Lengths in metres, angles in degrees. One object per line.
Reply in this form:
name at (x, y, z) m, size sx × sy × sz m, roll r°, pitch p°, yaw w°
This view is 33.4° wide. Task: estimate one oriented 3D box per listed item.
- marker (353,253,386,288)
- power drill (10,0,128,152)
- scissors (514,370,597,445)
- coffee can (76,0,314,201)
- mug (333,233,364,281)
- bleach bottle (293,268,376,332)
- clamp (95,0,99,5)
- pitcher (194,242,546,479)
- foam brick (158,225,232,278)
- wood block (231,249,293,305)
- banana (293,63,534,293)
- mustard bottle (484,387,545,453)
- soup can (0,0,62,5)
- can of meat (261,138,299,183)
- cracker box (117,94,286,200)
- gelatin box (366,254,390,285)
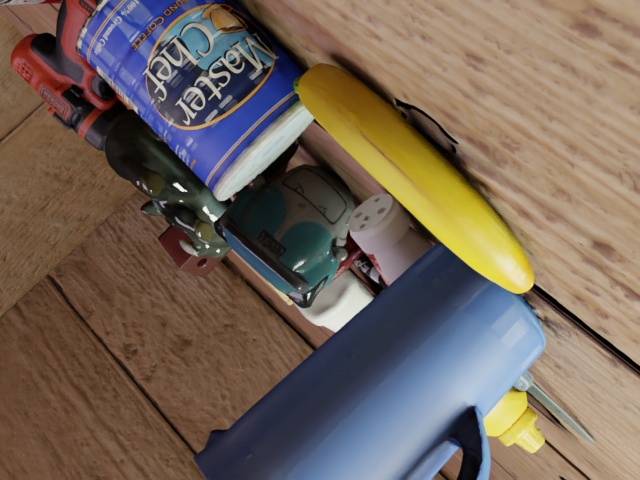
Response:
marker at (0.048, 0.024, 1.098) m, size 0.121 × 0.020 × 0.020 m, roll 38°, pitch 170°, yaw 48°
power drill at (-0.198, -0.160, 0.989) m, size 0.184 × 0.057 × 0.188 m, roll 41°, pitch 140°, yaw 0°
scissors at (0.146, 0.109, 0.886) m, size 0.096 × 0.016 × 0.201 m, roll -3°, pitch 137°, yaw 45°
coffee can at (-0.079, -0.111, 0.721) m, size 0.140 × 0.102 × 0.103 m, roll 46°, pitch 173°, yaw 1°
mug at (-0.007, 0.001, 1.065) m, size 0.081 × 0.093 × 0.117 m, roll 50°, pitch -152°, yaw 7°
bleach bottle at (0.042, 0.082, 1.219) m, size 0.103 × 0.068 × 0.250 m, roll 49°, pitch -176°, yaw 33°
clamp at (-0.173, -0.232, 0.801) m, size 0.164 × 0.036 × 0.210 m, roll 63°, pitch 165°, yaw -1°
pitcher at (0.047, 0.124, 0.742) m, size 0.149 × 0.242 × 0.145 m, roll 46°, pitch 174°, yaw -3°
foam brick at (-0.129, -0.006, 1.189) m, size 0.051 × 0.078 × 0.053 m, roll 49°, pitch -169°, yaw 30°
wood block at (-0.083, -0.031, 1.264) m, size 0.206 × 0.091 × 0.090 m, roll 41°, pitch 173°, yaw 30°
banana at (0.052, -0.044, 0.624) m, size 0.198 × 0.037 × 0.069 m, roll 45°, pitch -170°, yaw 14°
mustard bottle at (0.132, 0.123, 0.986) m, size 0.191 × 0.058 × 0.096 m, roll 45°, pitch -175°, yaw 6°
soup can at (-0.268, -0.253, 0.993) m, size 0.068 × 0.069 × 0.102 m, roll 45°, pitch -152°, yaw 11°
can of meat at (-0.067, -0.100, 0.910) m, size 0.084 × 0.057 × 0.102 m, roll 42°, pitch 173°, yaw 13°
cracker box at (-0.135, -0.123, 1.120) m, size 0.213 × 0.072 × 0.164 m, roll 45°, pitch 173°, yaw 0°
gelatin box at (0.079, 0.032, 0.908) m, size 0.089 × 0.030 × 0.073 m, roll 40°, pitch 171°, yaw 43°
